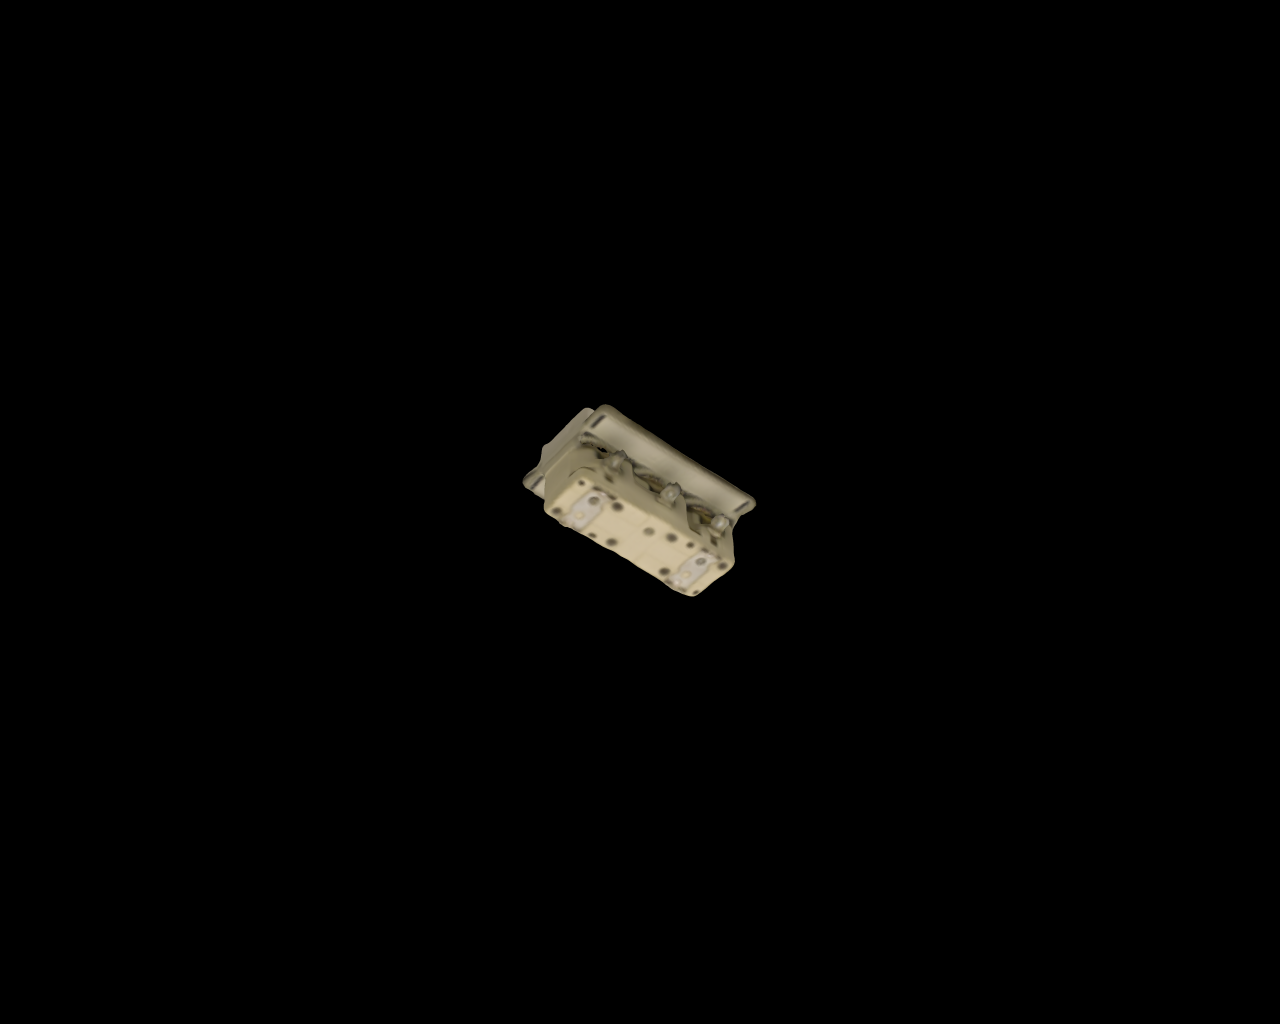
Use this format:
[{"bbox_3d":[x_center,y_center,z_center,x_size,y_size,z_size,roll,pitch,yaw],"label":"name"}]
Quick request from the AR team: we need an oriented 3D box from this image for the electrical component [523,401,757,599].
[{"bbox_3d":[0.001,-0.003,0.650,0.121,0.063,0.078,32,-54,-27],"label":"electrical component"}]
